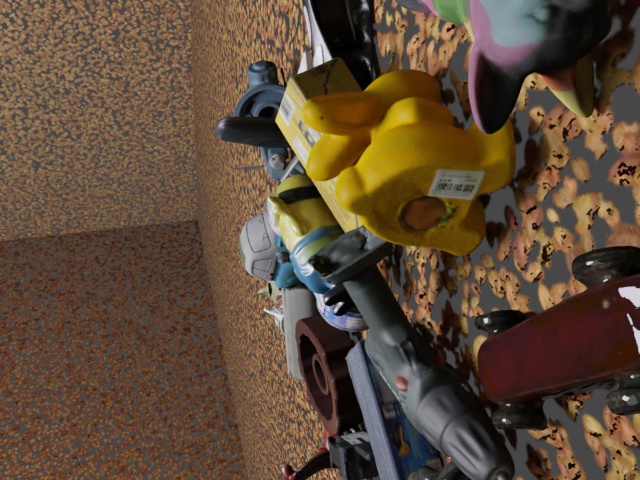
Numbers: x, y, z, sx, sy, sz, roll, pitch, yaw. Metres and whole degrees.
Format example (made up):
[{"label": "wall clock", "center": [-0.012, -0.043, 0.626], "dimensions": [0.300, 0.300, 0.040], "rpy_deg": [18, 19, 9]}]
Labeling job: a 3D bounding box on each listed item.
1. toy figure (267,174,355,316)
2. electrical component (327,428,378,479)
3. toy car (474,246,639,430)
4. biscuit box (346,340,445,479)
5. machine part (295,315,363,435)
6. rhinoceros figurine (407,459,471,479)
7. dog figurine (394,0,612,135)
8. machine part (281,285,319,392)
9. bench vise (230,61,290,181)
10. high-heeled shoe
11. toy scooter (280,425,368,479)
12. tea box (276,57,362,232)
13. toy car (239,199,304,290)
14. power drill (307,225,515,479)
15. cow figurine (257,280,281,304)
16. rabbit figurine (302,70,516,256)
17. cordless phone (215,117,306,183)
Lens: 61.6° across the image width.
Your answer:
[{"label": "toy figure", "center": [-0.001, 0.000, 0.647], "dimensions": [0.180, 0.089, 0.082], "rpy_deg": [57, 155, 30]}, {"label": "electrical component", "center": [0.061, 0.292, 0.724], "dimensions": [0.119, 0.075, 0.047], "rpy_deg": [162, 101, -70]}, {"label": "toy car", "center": [0.159, 0.072, 0.346], "dimensions": [0.202, 0.053, 0.089], "rpy_deg": [113, 158, -65]}, {"label": "biscuit box", "center": [0.090, 0.215, 0.620], "dimensions": [0.062, 0.059, 0.203], "rpy_deg": [114, 145, -58]}, {"label": "machine part", "center": [0.015, 0.201, 0.825], "dimensions": [0.179, 0.056, 0.179], "rpy_deg": [165, 90, -71]}, {"label": "rhinoceros figurine", "center": [0.141, 0.289, 0.479], "dimensions": [0.112, 0.073, 0.190], "rpy_deg": [-23, 73, 62]}, {"label": "dog figurine", "center": [0.100, -0.168, 0.354], "dimensions": [0.191, 0.108, 0.219], "rpy_deg": [145, 114, -70]}, {"label": "machine part", "center": [-0.024, 0.152, 0.937], "dimensions": [0.079, 0.079, 0.243], "rpy_deg": [-154, 57, -70]}, {"label": "bench vise", "center": [-0.084, -0.175, 0.924], "dimensions": [0.241, 0.129, 0.223], "rpy_deg": [-105, 19, -47]}, {"label": "high-heeled shoe", "center": [0.029, -0.261, 0.590], "dimensions": [0.248, 0.086, 0.145], "rpy_deg": [94, 159, -49]}, {"label": "toy scooter", "center": [0.019, 0.360, 0.781], "dimensions": [0.075, 0.135, 0.184], "rpy_deg": [101, 154, -43]}, {"label": "tea box", "center": [0.027, -0.098, 0.591], "dimensions": [0.169, 0.068, 0.098], "rpy_deg": [58, 159, 5]}, {"label": "toy car", "center": [-0.065, 0.006, 0.767], "dimensions": [0.161, 0.103, 0.109], "rpy_deg": [116, 145, -53]}, {"label": "power drill", "center": [0.079, 0.091, 0.499], "dimensions": [0.207, 0.086, 0.232], "rpy_deg": [54, 177, -15]}, {"label": "cow figurine", "center": [-0.083, 0.047, 1.075], "dimensions": [0.127, 0.085, 0.195], "rpy_deg": [149, 111, -65]}, {"label": "rabbit figurine", "center": [0.067, -0.081, 0.463], "dimensions": [0.121, 0.162, 0.173], "rpy_deg": [85, -174, -51]}, {"label": "cordless phone", "center": [-0.048, -0.118, 0.710], "dimensions": [0.146, 0.184, 0.088], "rpy_deg": [149, 123, -71]}]
